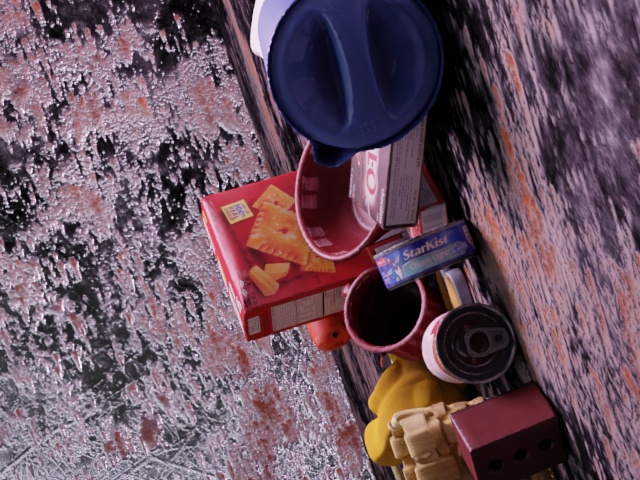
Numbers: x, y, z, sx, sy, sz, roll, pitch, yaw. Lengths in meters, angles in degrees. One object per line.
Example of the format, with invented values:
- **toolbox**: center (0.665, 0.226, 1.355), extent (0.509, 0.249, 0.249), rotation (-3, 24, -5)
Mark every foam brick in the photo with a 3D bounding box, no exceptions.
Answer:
- **foam brick**: center (0.154, 0.161, 0.872), extent (0.051, 0.078, 0.053), rotation (-118, 7, -60)

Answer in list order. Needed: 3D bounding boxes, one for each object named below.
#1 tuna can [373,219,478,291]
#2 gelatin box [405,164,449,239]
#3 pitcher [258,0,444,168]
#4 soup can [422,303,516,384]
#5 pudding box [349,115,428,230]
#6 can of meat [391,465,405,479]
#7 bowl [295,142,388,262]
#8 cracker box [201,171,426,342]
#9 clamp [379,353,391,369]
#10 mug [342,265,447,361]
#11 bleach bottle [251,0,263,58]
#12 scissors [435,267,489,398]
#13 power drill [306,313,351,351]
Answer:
- **tuna can**: center (0.091, 0.013, 0.919), extent (0.086, 0.086, 0.034), rotation (118, 130, -84)
- **gelatin box**: center (0.097, -0.026, 1.017), extent (0.089, 0.030, 0.073), rotation (77, 173, -48)
- **pitcher**: center (0.014, -0.174, 0.889), extent (0.145, 0.149, 0.243), rotation (56, -176, -20)
- **soup can**: center (0.128, 0.093, 0.937), extent (0.102, 0.068, 0.068), rotation (101, 148, -82)
- **pudding box**: center (0.060, -0.077, 0.961), extent (0.090, 0.039, 0.113), rotation (-129, 37, -62)
- **can of meat**: center (0.145, 0.318, 1.531), extent (0.057, 0.084, 0.102), rotation (81, 168, -67)
- **bowl**: center (0.041, -0.056, 1.113), extent (0.162, 0.055, 0.162), rotation (-12, 76, 53)
- **cracker box**: center (-0.008, 0.001, 1.188), extent (0.072, 0.213, 0.164), rotation (88, 162, -55)
- **clamp**: center (0.096, 0.121, 1.563), extent (0.210, 0.036, 0.164), rotation (86, 164, -63)
- **mug**: center (0.075, 0.074, 1.098), extent (0.117, 0.093, 0.081), rotation (19, 175, 35)
- **bleach bottle**: center (-0.018, -0.215, 1.260), extent (0.251, 0.068, 0.103), rotation (-119, 31, -52)
- **scissors**: center (0.148, 0.104, 1.067), extent (0.096, 0.016, 0.202), rotation (-115, 7, -57)
- **power drill**: center (0.032, 0.052, 1.291), extent (0.187, 0.057, 0.184), rotation (10, -128, -46)
